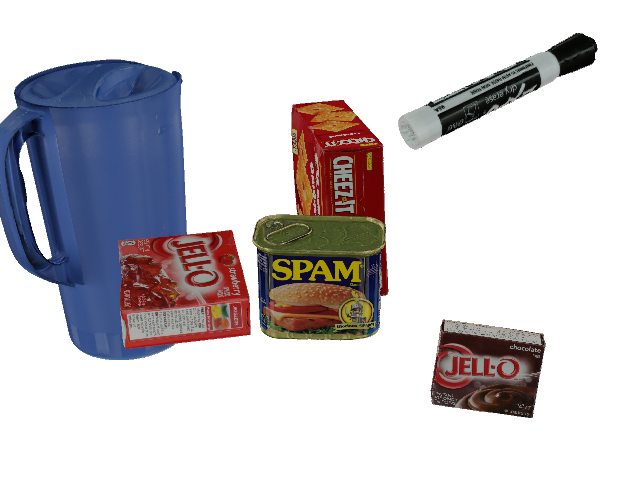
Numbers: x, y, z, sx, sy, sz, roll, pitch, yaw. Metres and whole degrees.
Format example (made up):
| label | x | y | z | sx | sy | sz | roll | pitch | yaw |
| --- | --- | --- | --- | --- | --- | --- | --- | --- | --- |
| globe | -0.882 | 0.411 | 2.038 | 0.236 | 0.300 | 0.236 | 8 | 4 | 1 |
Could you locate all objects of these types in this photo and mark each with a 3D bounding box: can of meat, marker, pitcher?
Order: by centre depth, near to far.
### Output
| label | x | y | z | sx | sy | sz | roll | pitch | yaw |
| --- | --- | --- | --- | --- | --- | --- | --- | --- | --- |
| marker | 0.096 | -0.080 | 0.563 | 0.121 | 0.020 | 0.020 | -27 | 8 | -17 |
| can of meat | -0.001 | 0.030 | 0.839 | 0.102 | 0.084 | 0.057 | 1 | 29 | 3 |
| pitcher | -0.182 | -0.021 | 0.900 | 0.149 | 0.243 | 0.145 | -5 | 25 | -5 |

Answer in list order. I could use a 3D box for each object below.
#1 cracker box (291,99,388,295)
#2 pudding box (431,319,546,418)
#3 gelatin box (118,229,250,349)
| label | x | y | z | sx | sy | sz | roll | pitch | yaw |
| --- | --- | --- | --- | --- | --- | --- | --- | --- | --- |
| cracker box | 0.018 | -0.051 | 1.169 | 0.072 | 0.164 | 0.214 | -6 | 20 | -7 |
| pudding box | 0.181 | 0.139 | 1.159 | 0.113 | 0.090 | 0.039 | 6 | 23 | 4 |
| gelatin box | -0.083 | 0.026 | 0.639 | 0.073 | 0.030 | 0.089 | -5 | 28 | -8 |
